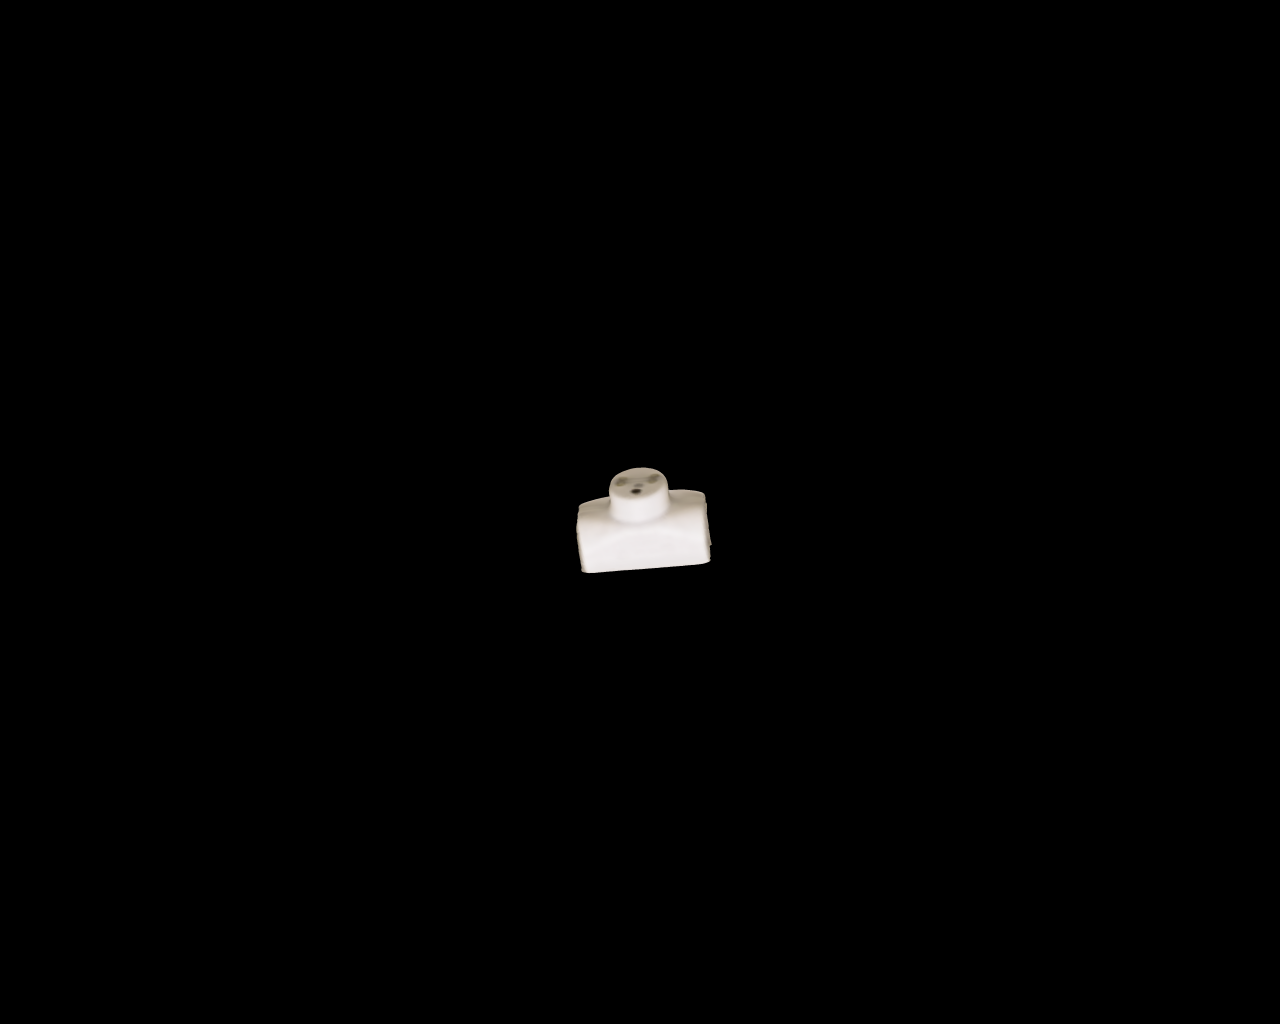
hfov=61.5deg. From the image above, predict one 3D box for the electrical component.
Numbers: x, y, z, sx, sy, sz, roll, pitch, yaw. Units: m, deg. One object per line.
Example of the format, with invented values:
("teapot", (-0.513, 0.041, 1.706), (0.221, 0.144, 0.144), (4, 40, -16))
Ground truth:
("electrical component", (0.001, -0.003, 0.650), (0.077, 0.079, 0.044), (-5, 31, 3))
